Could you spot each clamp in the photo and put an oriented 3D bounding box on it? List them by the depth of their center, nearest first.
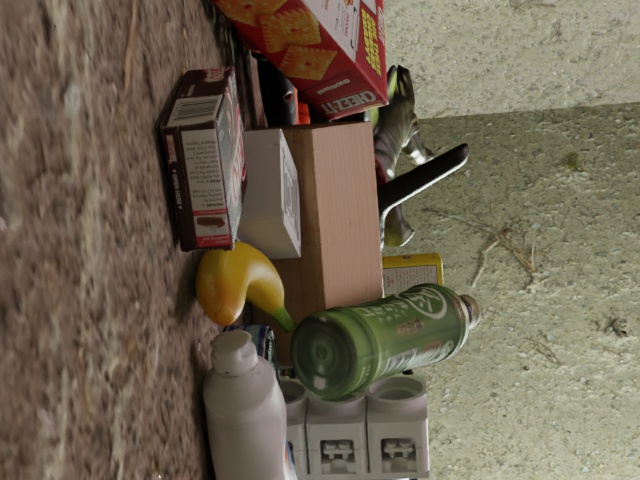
[{"bbox_3d":[0.020,-0.043,1.018,0.210,0.164,0.036,-58,179,11],"label":"clamp"}]

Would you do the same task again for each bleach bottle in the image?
[{"bbox_3d":[-0.042,0.182,0.751,0.102,0.068,0.251,-92,174,-65],"label":"bleach bottle"}]

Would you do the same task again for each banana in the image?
[{"bbox_3d":[-0.054,0.031,0.760,0.070,0.037,0.197,49,6,12],"label":"banana"}]

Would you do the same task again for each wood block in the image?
[{"bbox_3d":[-0.007,0.001,0.951,0.090,0.090,0.206,-16,104,-51],"label":"wood block"}]

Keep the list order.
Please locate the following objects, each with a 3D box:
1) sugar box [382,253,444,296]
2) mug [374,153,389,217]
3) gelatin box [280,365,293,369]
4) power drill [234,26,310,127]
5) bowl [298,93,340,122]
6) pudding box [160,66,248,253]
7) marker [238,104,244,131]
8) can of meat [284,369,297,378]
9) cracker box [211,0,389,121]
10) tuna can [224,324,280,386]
[{"bbox_3d":[0.054,0.043,1.239,0.093,0.176,0.048,-37,126,-84],"label":"sugar box"},{"bbox_3d":[0.008,-0.038,1.093,0.093,0.082,0.117,42,56,-31],"label":"mug"},{"bbox_3d":[-0.035,0.075,1.059,0.089,0.030,0.073,81,7,-51],"label":"gelatin box"},{"bbox_3d":[-0.040,-0.180,1.059,0.184,0.057,0.187,-79,162,-55],"label":"power drill"},{"bbox_3d":[0.003,-0.176,1.361,0.162,0.055,0.162,9,90,-69],"label":"bowl"},{"bbox_3d":[-0.074,-0.056,0.707,0.113,0.039,0.090,-82,167,-63],"label":"pudding box"},{"bbox_3d":[-0.070,-0.085,0.871,0.121,0.020,0.020,80,9,-49],"label":"marker"},{"bbox_3d":[0.006,0.118,1.173,0.057,0.084,0.102,79,9,-53],"label":"can of meat"},{"bbox_3d":[-0.018,-0.226,0.912,0.213,0.072,0.164,41,42,-52],"label":"cracker box"},{"bbox_3d":[-0.053,0.108,0.831,0.086,0.034,0.086,-4,90,-85],"label":"tuna can"}]
